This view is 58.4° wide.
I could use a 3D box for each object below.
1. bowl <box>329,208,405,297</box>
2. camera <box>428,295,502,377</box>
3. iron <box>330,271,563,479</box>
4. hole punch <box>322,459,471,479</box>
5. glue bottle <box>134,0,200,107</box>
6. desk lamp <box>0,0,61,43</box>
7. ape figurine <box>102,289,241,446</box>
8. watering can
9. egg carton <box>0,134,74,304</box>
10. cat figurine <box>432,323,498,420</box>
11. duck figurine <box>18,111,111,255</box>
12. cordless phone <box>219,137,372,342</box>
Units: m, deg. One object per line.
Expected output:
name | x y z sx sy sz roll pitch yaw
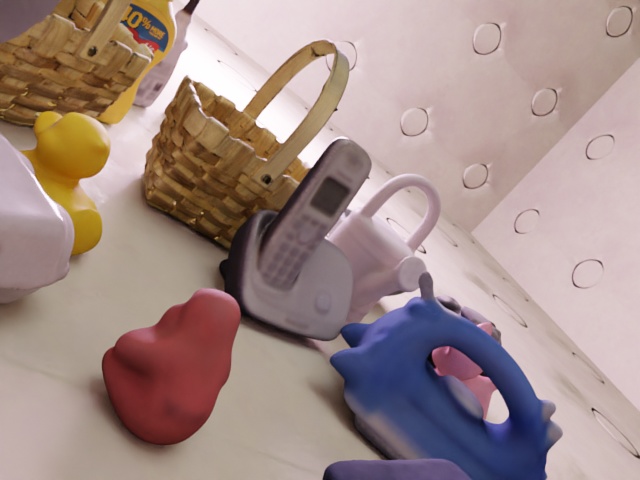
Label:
bowl | 0.069 0.030 0.857 0.168 0.074 0.167 38 15 -11
camera | 0.173 0.126 0.794 0.137 0.100 0.143 33 17 -30
iron | 0.137 0.154 0.536 0.258 0.141 0.119 41 14 -1
hole punch | 0.047 0.180 0.327 0.101 0.091 0.108 33 17 -30
glue bottle | -0.215 -0.263 0.784 0.037 0.173 0.078 44 14 12
desk lamp | -0.255 -0.165 0.314 0.203 0.213 0.118 47 15 21
ape figurine | -0.079 0.066 0.335 0.078 0.092 0.076 31 17 -34
watering can | 0.072 0.010 0.685 0.101 0.194 0.172 24 22 -49
egg carton | -0.205 -0.015 0.292 0.107 0.069 0.151 47 15 21
cat figurine | 0.175 0.153 0.683 0.128 0.117 0.067 36 15 -21
duck figurine | -0.183 -0.048 0.413 0.104 0.086 0.078 47 15 22
cordless phone | 0.005 0.002 0.552 0.148 0.185 0.094 27 20 -44
